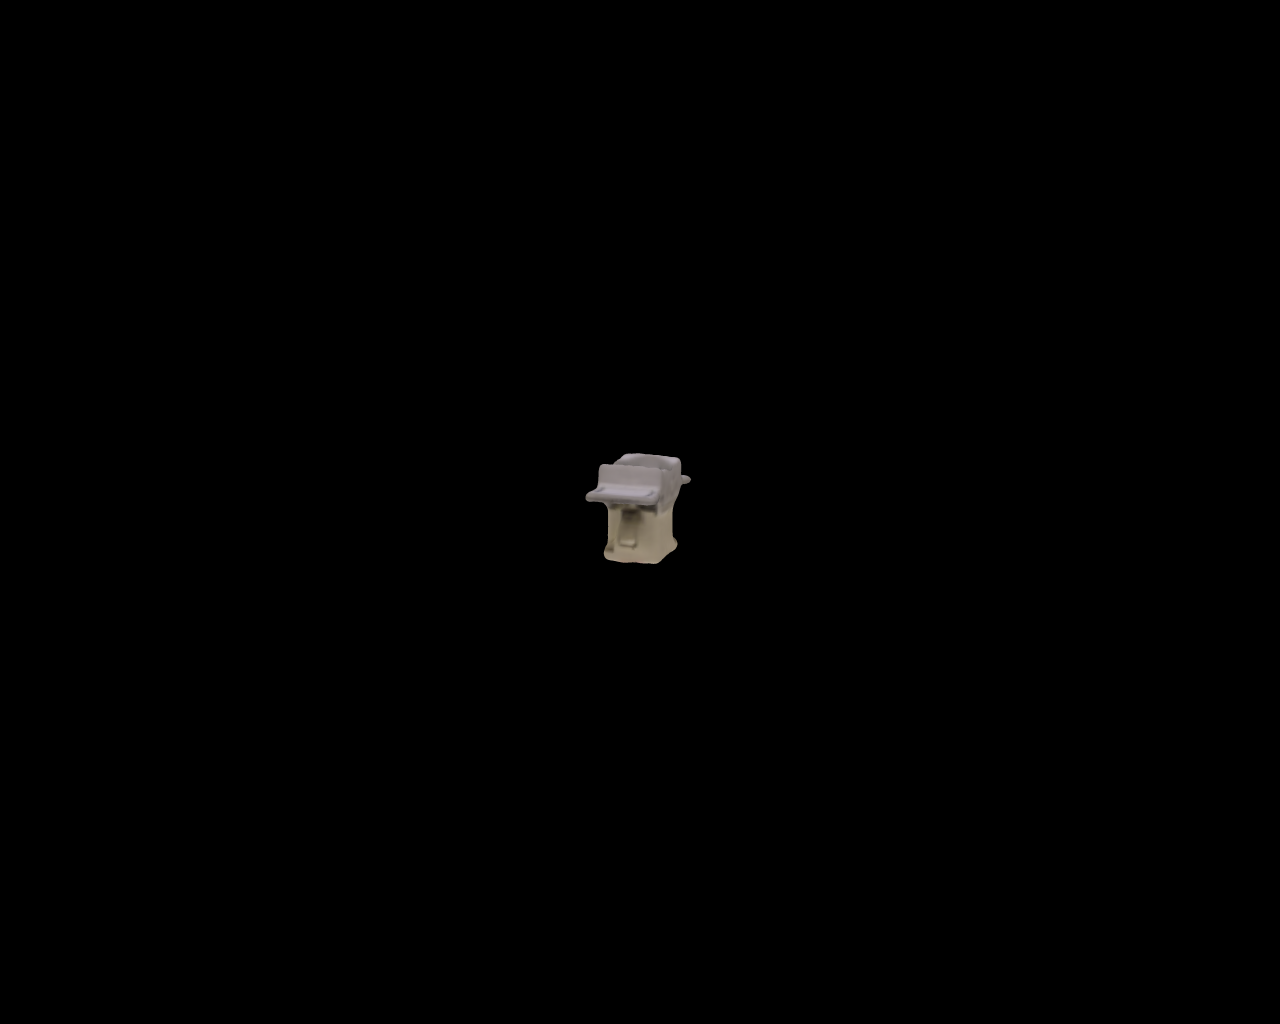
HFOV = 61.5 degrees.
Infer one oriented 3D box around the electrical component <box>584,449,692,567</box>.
[{"bbox_3d":[0.001,-0.003,0.650,0.042,0.063,0.081,4,13,19],"label":"electrical component"}]
